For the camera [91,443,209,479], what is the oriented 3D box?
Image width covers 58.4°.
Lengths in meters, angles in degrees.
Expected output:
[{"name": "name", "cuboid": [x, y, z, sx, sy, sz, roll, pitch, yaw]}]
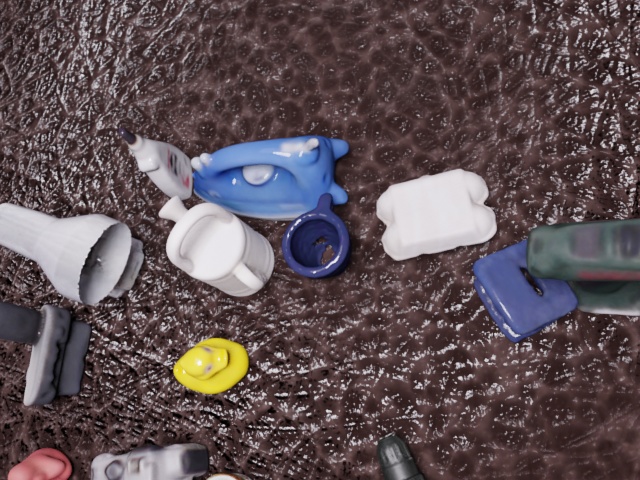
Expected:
[{"name": "camera", "cuboid": [-0.225, 0.341, 0.744, 0.143, 0.101, 0.137, -13, 70, 13]}]

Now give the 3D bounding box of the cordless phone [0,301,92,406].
[{"name": "cordless phone", "cuboid": [-0.426, 0.159, 0.815, 0.094, 0.185, 0.147, -5, 72, 15]}]

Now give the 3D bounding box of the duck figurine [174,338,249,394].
[{"name": "duck figurine", "cuboid": [-0.160, 0.170, 0.785, 0.104, 0.086, 0.077, -14, 70, 12]}]

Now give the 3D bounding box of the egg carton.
[{"name": "egg carton", "cuboid": [0.152, -0.033, 0.763, 0.150, 0.069, 0.107, -14, 70, 12]}]

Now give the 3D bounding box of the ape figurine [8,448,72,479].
[{"name": "ape figurine", "cuboid": [-0.398, 0.332, 0.804, 0.077, 0.092, 0.076, -23, 68, 9]}]

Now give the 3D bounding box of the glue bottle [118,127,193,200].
[{"name": "glue bottle", "cuboid": [-0.245, -0.122, 0.854, 0.037, 0.173, 0.078, -14, 70, 13]}]

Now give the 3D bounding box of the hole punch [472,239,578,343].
[{"name": "hole punch", "cuboid": [0.248, 0.056, 0.696, 0.101, 0.091, 0.108, -32, 67, 5]}]

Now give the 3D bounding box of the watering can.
[{"name": "watering can", "cuboid": [-0.148, 0.007, 0.773, 0.172, 0.194, 0.101, 16, 79, 21]}]

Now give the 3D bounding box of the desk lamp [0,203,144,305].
[{"name": "desk lamp", "cuboid": [-0.346, 0.018, 0.819, 0.202, 0.214, 0.118, 18, 79, 21]}]

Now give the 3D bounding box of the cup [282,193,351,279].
[{"name": "cup", "cuboid": [0.007, 0.003, 0.782, 0.091, 0.095, 0.118, 6, 75, 19]}]

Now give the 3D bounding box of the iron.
[{"name": "iron", "cuboid": [-0.093, -0.101, 0.819, 0.257, 0.142, 0.118, -4, 72, 16]}]

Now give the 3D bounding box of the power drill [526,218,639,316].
[{"name": "power drill", "cuboid": [0.340, 0.027, 0.613, 0.229, 0.209, 0.075, 1, 74, 17]}]
